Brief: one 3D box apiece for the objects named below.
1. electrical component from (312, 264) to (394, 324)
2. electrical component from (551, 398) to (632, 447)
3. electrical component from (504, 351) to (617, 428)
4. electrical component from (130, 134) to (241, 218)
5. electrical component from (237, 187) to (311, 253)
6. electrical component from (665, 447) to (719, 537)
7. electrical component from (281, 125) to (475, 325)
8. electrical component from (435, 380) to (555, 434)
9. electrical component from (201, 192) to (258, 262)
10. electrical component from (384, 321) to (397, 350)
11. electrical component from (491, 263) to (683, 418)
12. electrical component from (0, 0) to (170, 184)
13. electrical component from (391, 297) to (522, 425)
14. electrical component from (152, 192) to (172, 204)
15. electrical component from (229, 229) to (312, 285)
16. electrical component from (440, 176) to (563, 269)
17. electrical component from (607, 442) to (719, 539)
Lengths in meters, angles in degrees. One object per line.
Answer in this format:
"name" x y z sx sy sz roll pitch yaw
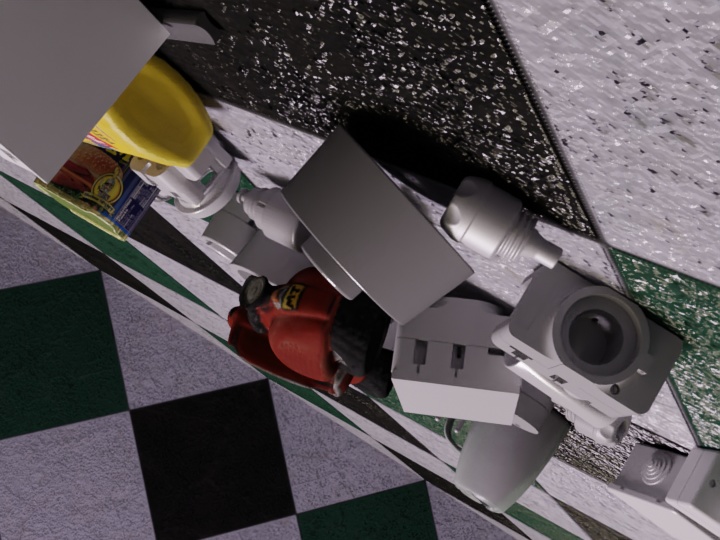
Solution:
"electrical component" 0.000 0.000 0.810 0.081 0.042 0.064 40 169 -30
"electrical component" 0.174 0.108 0.821 0.061 0.035 0.035 27 168 39
"electrical component" 0.144 0.065 0.696 0.077 0.043 0.079 34 168 -11
"electrical component" -0.125 -0.075 0.785 0.078 0.058 0.057 20 161 47
"electrical component" -0.058 -0.042 0.790 0.078 0.040 0.040 26 167 30
"electrical component" 0.279 0.171 0.771 0.083 0.047 0.076 34 169 -9
"electrical component" 0.004 -0.018 0.581 0.108 0.060 0.108 47 -176 -4
"electrical component" 0.092 0.101 0.912 0.138 0.073 0.052 31 169 4
"electrical component" -0.104 -0.034 0.928 0.055 0.047 0.055 31 169 7
"electrical component" 0.035 0.069 0.996 0.076 0.047 0.083 26 167 30
"electrical component" 0.128 0.040 0.609 0.089 0.050 0.055 32 169 1
"electrical component" -0.201 -0.145 0.536 0.060 0.105 0.186 23 162 47
"electrical component" 0.076 0.070 0.808 0.089 0.061 0.150 6 165 8
"electrical component" -0.187 -0.078 0.997 0.061 0.035 0.035 16 161 48
"electrical component" -0.046 0.001 0.885 0.108 0.060 0.108 31 169 7
"electrical component" 0.073 -0.020 0.542 0.061 0.035 0.035 30 169 2
"electrical component" 0.265 0.186 0.869 0.100 0.048 0.100 36 168 -20
